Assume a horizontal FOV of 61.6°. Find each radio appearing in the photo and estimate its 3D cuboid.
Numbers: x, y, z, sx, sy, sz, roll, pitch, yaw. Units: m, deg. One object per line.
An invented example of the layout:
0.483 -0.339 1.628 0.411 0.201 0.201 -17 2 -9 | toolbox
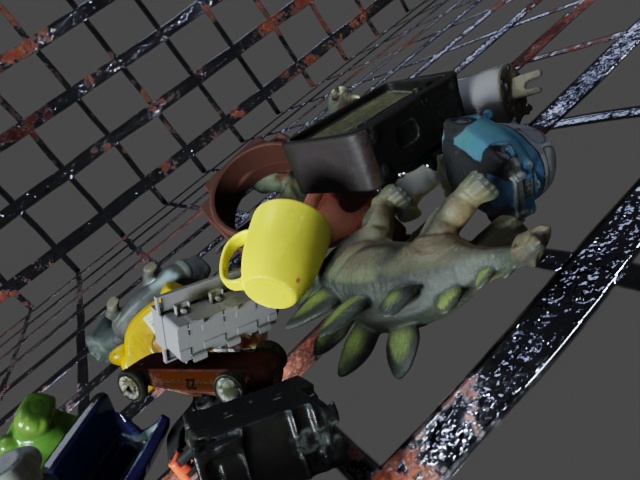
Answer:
0.077 -0.139 0.681 0.131 0.073 0.229 5 35 47 | radio

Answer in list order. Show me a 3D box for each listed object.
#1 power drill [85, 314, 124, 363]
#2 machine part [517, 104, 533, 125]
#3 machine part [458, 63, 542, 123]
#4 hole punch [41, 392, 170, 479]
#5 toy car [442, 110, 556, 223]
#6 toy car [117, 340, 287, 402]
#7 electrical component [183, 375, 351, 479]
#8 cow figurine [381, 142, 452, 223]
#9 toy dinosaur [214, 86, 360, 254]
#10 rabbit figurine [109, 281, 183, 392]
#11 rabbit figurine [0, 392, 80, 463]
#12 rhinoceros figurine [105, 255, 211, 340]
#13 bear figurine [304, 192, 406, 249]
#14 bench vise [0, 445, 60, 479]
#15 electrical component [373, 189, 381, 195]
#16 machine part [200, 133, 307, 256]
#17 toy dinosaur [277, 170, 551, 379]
-0.338 0.145 1.044 0.207 0.085 0.232 -23 25 15 | power drill
0.244 -0.156 0.794 0.139 0.039 0.084 -41 28 -19 | machine part
0.200 -0.188 0.771 0.243 0.079 0.079 -8 34 47 | machine part
-0.220 0.245 0.582 0.092 0.115 0.142 13 44 9 | hole punch
0.208 -0.089 0.607 0.103 0.109 0.162 -20 27 -6 | toy car
-0.131 0.148 0.591 0.202 0.053 0.089 -7 14 26 | toy car
-0.052 0.162 0.449 0.115 0.058 0.134 -13 -1 -20 | electrical component
0.155 -0.103 0.730 0.167 0.098 0.068 -33 14 11 | cow figurine
-0.022 -0.107 1.018 0.192 0.131 0.405 8 57 34 | toy dinosaur
-0.228 0.153 0.815 0.162 0.122 0.173 -47 6 -3 | rabbit figurine
-0.369 0.303 0.667 0.159 0.121 0.170 -35 34 16 | rabbit figurine
-0.265 0.095 0.904 0.190 0.073 0.112 -44 -25 -26 | rhinoceros figurine
-0.002 -0.004 0.740 0.196 0.120 0.132 -41 29 5 | bear figurine
-0.135 0.213 0.308 0.224 0.240 0.129 -10 26 22 | bench vise
0.058 -0.065 0.836 0.045 0.078 0.102 -25 31 51 | electrical component
-0.083 -0.068 0.900 0.201 0.087 0.202 -44 56 -6 | machine part
0.054 0.040 0.569 0.198 0.105 0.471 -48 11 -20 | toy dinosaur
